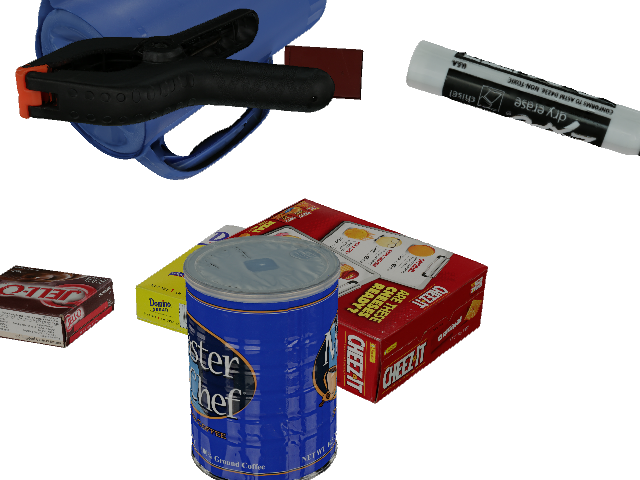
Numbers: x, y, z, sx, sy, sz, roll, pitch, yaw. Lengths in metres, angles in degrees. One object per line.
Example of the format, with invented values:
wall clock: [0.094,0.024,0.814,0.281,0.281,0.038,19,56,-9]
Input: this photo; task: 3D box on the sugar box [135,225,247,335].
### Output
sugar box: [-0.106,0.040,1.126,0.093,0.048,0.176,14,31,22]

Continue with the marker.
marker: [0.092,-0.050,0.408,0.121,0.020,0.020,20,4,13]

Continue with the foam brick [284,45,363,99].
foam brick: [0.002,-0.173,1.101,0.078,0.051,0.053,2,10,-6]

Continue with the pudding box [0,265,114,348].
pudding box: [-0.265,0.061,1.006,0.114,0.039,0.090,5,20,19]

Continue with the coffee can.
coffee can: [-0.039,0.079,0.719,0.103,0.140,0.103,0,20,0]

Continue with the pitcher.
pitcher: [-0.103,-0.172,0.905,0.145,0.149,0.242,29,51,32]

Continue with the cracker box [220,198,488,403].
cracker box: [0.014,0.047,0.948,0.214,0.072,0.163,22,34,34]

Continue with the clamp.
clamp: [-0.089,-0.101,0.615,0.171,0.039,0.120,-5,27,-18]
